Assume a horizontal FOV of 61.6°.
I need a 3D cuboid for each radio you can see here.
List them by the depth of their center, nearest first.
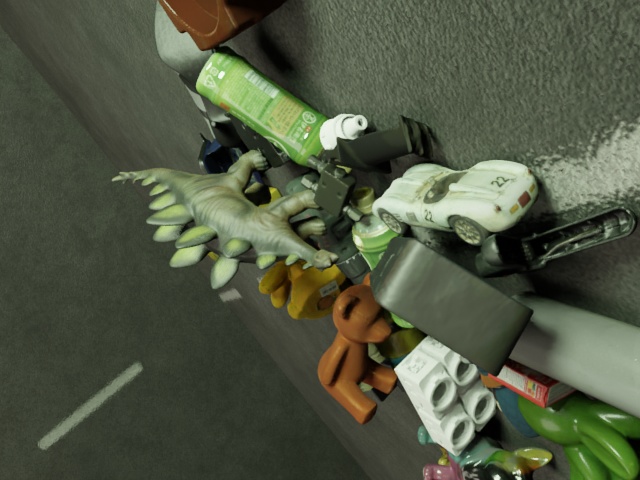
[{"bbox_3d":[0.124,0.057,0.578,0.131,0.073,0.229,31,-178,2],"label":"radio"}]

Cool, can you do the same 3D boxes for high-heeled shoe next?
[{"bbox_3d":[-0.184,-0.269,0.873,0.145,0.086,0.248,-50,-59,-78],"label":"high-heeled shoe"}]

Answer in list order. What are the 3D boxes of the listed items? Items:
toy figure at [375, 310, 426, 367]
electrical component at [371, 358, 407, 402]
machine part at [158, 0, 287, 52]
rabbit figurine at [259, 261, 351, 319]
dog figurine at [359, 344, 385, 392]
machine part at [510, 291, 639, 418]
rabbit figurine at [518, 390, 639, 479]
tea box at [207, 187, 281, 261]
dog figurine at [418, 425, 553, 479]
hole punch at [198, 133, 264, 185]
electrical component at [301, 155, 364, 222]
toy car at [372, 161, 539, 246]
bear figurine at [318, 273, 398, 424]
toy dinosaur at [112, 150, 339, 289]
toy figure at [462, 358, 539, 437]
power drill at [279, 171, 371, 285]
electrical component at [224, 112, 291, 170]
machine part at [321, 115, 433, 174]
[{"bbox_3d":[0.144,0.169,0.894,0.089,0.082,0.180,-34,88,45],"label":"toy figure"},{"bbox_3d":[0.146,0.237,0.958,0.075,0.119,0.048,54,162,-3],"label":"electrical component"},{"bbox_3d":[-0.133,-0.323,0.585,0.200,0.087,0.202,58,161,-22],"label":"machine part"},{"bbox_3d":[-0.034,0.072,1.047,0.173,0.162,0.121,58,-178,39],"label":"rabbit figurine"},{"bbox_3d":[0.113,0.193,1.007,0.172,0.121,0.190,18,139,0],"label":"dog figurine"},{"bbox_3d":[0.260,0.107,0.520,0.243,0.079,0.079,21,146,57],"label":"machine part"},{"bbox_3d":[0.298,0.231,0.599,0.170,0.121,0.159,48,155,0],"label":"rabbit figurine"},{"bbox_3d":[-0.152,-0.032,1.046,0.098,0.169,0.068,20,146,54],"label":"tea box"},{"bbox_3d":[0.290,0.371,0.912,0.219,0.191,0.108,-2,90,38],"label":"dog figurine"},{"bbox_3d":[-0.168,-0.145,1.028,0.142,0.092,0.116,59,-171,-32],"label":"hole punch"},{"bbox_3d":[0.019,-0.062,0.664,0.094,0.021,0.063,37,141,14],"label":"electrical component"},{"bbox_3d":[0.126,-0.042,0.543,0.056,0.073,0.202,54,161,-23],"label":"toy car"},{"bbox_3d":[0.069,0.158,0.816,0.132,0.120,0.195,33,125,18],"label":"bear figurine"},{"bbox_3d":[-0.150,-0.045,0.791,0.472,0.198,0.104,28,143,42],"label":"toy dinosaur"},{"bbox_3d":[0.253,0.195,0.730,0.154,0.064,0.058,56,-161,-2],"label":"toy figure"},{"bbox_3d":[-0.002,-0.003,0.902,0.231,0.086,0.207,58,164,-18],"label":"power drill"},{"bbox_3d":[-0.076,-0.167,0.792,0.114,0.058,0.134,52,162,-13],"label":"electrical component"},{"bbox_3d":[0.066,-0.099,0.592,0.084,0.039,0.139,13,170,-28],"label":"machine part"}]
